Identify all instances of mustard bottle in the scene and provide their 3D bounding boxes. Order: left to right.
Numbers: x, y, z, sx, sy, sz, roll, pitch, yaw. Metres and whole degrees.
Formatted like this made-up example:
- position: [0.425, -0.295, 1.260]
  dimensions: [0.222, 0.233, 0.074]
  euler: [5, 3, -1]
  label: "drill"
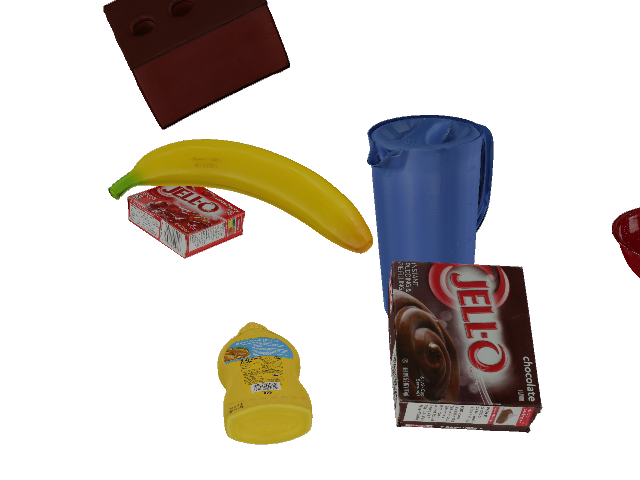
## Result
- position: [-0.070, 0.153, 1.230]
  dimensions: [0.096, 0.058, 0.191]
  euler: [-5, 30, -8]
  label: "mustard bottle"

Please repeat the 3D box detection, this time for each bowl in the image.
- position: [0.395, 0.017, 1.153]
  dimensions: [0.162, 0.055, 0.162]
  euler: [0, 26, 0]
  label: "bowl"

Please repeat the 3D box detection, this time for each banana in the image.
- position: [-0.053, -0.039, 0.795]
  dimensions: [0.198, 0.069, 0.037]
  euler: [11, -22, 6]
  label: "banana"

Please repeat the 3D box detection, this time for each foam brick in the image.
- position: [-0.064, -0.106, 0.558]
  dimensions: [0.078, 0.053, 0.051]
  euler: [-27, -32, -1]
  label: "foam brick"

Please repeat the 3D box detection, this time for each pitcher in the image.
- position: [0.135, -0.025, 1.284]
  dimensions: [0.149, 0.243, 0.145]
  euler: [-1, 24, 6]
  label: "pitcher"

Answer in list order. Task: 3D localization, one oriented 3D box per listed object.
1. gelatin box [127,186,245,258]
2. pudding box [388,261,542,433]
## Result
- position: [-0.128, -0.024, 1.012]
  dimensions: [0.089, 0.030, 0.073]
  euler: [31, 38, 34]
  label: "gelatin box"
- position: [0.091, 0.067, 0.696]
  dimensions: [0.090, 0.113, 0.039]
  euler: [2, -37, -2]
  label: "pudding box"
